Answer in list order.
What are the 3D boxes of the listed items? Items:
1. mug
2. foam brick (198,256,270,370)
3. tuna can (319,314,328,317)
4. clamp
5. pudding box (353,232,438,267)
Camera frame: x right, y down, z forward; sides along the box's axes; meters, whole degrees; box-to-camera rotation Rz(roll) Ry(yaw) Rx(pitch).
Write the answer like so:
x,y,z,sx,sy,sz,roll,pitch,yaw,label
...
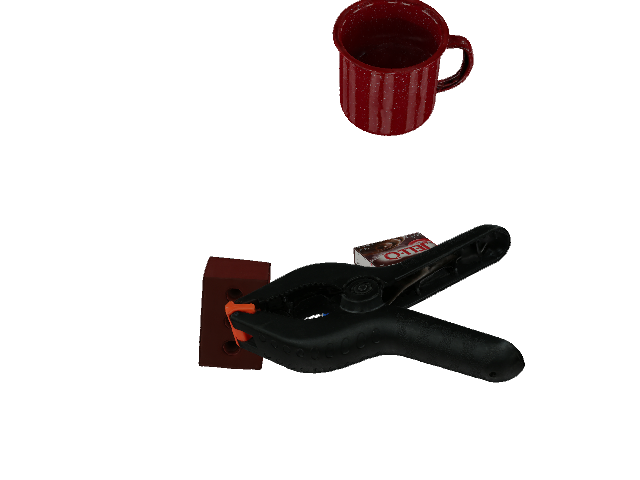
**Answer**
x,y,z,sx,sy,sz,roll,pitch,yaw,label
0.068,-0.143,0.882,0.117,0.093,0.081,-8,-37,-5,mug
-0.069,0.058,0.866,0.053,0.078,0.051,4,15,0,foam brick
0.041,0.079,1.149,0.086,0.034,0.086,1,16,0,tuna can
0.033,0.045,0.595,0.171,0.039,0.120,-14,29,5,clamp
0.116,0.030,1.532,0.113,0.039,0.090,-15,25,-20,pudding box
